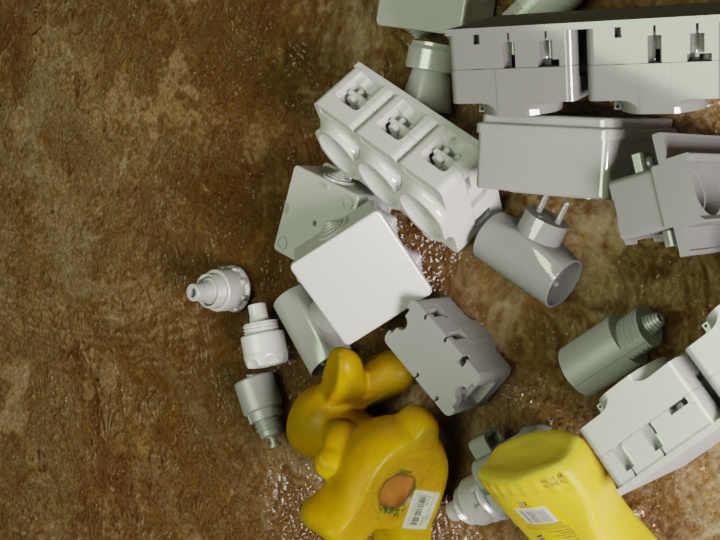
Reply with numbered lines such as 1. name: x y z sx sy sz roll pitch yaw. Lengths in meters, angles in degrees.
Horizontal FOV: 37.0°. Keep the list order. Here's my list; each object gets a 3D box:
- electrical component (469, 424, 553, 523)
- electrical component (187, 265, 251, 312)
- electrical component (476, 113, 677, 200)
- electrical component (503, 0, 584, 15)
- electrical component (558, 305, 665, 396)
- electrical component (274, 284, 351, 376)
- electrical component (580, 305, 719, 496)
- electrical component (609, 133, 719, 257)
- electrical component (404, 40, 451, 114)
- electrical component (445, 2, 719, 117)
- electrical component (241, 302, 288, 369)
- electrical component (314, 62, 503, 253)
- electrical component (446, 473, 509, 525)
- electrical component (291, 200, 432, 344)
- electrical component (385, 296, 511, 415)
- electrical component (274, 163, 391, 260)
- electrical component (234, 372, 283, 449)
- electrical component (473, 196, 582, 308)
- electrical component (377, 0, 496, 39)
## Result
1. electrical component: 0.131 0.157 0.853 0.057 0.058 0.078 -35 82 36
2. electrical component: -0.143 0.020 1.069 0.048 0.062 0.048 3 95 40
3. electrical component: 0.157 -0.084 0.782 0.109 0.109 0.056 9 102 39
4. electrical component: 0.142 -0.208 0.828 0.081 0.043 0.043 -41 68 34
5. electrical component: 0.193 0.056 0.804 0.081 0.043 0.043 -40 68 34
6. electrical component: -0.034 0.045 0.992 0.079 0.043 0.077 -44 66 33
7. electrical component: 0.247 0.068 0.720 0.186 0.105 0.060 -46 65 32
8. electrical component: 0.224 -0.048 0.720 0.063 0.121 0.078 -17 83 42
9. electrical component: 0.059 -0.161 0.899 0.045 0.045 0.055 18 104 38
10. electrical component: 0.167 -0.146 0.745 0.186 0.105 0.060 3 109 28
11. electrical component: -0.095 0.063 1.045 0.043 0.043 0.062 -16 82 39
12. electrical component: 0.037 -0.090 0.882 0.062 0.089 0.150 -43 58 -13
13. electrical component: 0.097 0.191 0.894 0.062 0.048 0.048 -38 70 42
14. electrical component: 0.000 0.000 0.916 0.100 0.048 0.099 -32 109 7
15. electrical component: 0.075 0.070 0.895 0.089 0.056 0.050 50 122 25
16. electrical component: -0.026 -0.043 0.975 0.100 0.048 0.099 29 111 36
17. electrical component: -0.095 0.136 1.051 0.040 0.040 0.078 -29 75 37
18. electrical component: 0.139 -0.024 0.844 0.077 0.043 0.079 37 115 32
19. electrical component: 0.068 -0.239 0.883 0.100 0.048 0.099 18 104 38
